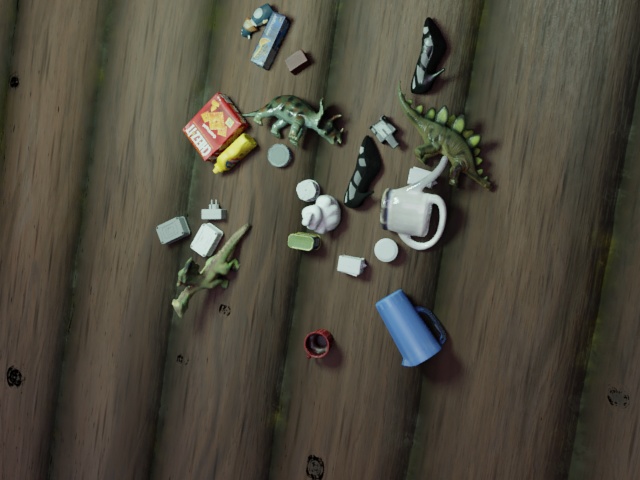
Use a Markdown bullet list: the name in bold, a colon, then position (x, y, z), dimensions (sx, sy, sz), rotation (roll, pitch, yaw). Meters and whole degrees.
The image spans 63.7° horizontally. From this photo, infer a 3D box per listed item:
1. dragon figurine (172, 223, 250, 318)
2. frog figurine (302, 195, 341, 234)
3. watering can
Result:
- **dragon figurine**: position (-0.418, 0.105, 1.895), dimensions (0.123, 0.243, 0.407), rotation (33, 102, 18)
- **frog figurine**: position (0.005, -0.091, 1.804), dimensions (0.123, 0.160, 0.137), rotation (19, 97, 15)
- **watering can**: position (0.312, -0.128, 1.714), dimensions (0.225, 0.106, 0.341), rotation (10, 117, 17)
